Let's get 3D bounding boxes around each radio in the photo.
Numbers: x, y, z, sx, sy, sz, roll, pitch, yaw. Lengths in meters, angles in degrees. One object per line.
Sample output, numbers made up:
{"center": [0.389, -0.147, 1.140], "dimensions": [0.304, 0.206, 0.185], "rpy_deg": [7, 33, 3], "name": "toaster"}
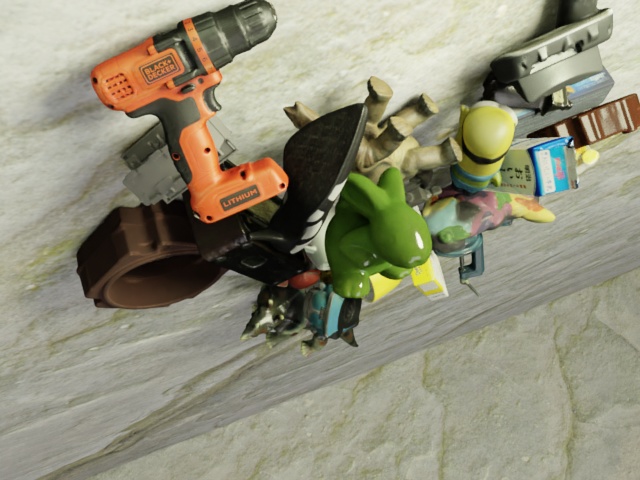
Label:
{"center": [-0.101, -0.017, 0.785], "dimensions": [0.073, 0.131, 0.229], "rpy_deg": [-27, 156, 15], "name": "radio"}

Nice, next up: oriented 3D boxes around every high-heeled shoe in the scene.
{"center": [0.006, -0.065, 0.658], "dimensions": [0.248, 0.086, 0.145], "rpy_deg": [-44, 162, 31], "name": "high-heeled shoe"}

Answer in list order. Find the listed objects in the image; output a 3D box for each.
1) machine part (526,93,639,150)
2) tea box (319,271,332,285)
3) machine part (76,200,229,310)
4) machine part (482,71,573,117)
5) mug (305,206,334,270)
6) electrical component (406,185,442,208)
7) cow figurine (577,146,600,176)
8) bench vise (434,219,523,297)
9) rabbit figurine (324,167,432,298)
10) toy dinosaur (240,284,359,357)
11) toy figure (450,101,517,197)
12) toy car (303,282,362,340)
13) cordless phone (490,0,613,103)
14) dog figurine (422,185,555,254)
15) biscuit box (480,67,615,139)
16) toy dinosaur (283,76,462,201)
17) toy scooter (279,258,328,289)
{"center": [0.450, -0.189, 0.919], "dimensions": [0.179, 0.056, 0.179], "rpy_deg": [-21, -176, 2], "name": "machine part"}
{"center": [0.054, 0.071, 1.197], "dimensions": [0.098, 0.068, 0.169], "rpy_deg": [-22, 159, 4], "name": "tea box"}
{"center": [-0.243, 0.029, 0.820], "dimensions": [0.201, 0.087, 0.201], "rpy_deg": [-36, 152, 31], "name": "machine part"}
{"center": [0.302, -0.222, 0.784], "dimensions": [0.139, 0.084, 0.039], "rpy_deg": [-7, 180, -14], "name": "machine part"}
{"center": [-0.002, -0.003, 0.937], "dimensions": [0.109, 0.107, 0.081], "rpy_deg": [0, 147, -46], "name": "mug"}
{"center": [0.149, -0.067, 0.864], "dimensions": [0.094, 0.021, 0.063], "rpy_deg": [-21, 173, 19], "name": "electrical component"}
{"center": [0.494, -0.147, 1.125], "dimensions": [0.167, 0.068, 0.098], "rpy_deg": [-31, 162, 22], "name": "cow figurine"}
{"center": [0.329, -0.003, 1.165], "dimensions": [0.224, 0.129, 0.240], "rpy_deg": [-15, 124, 1], "name": "bench vise"}
{"center": [0.084, -0.011, 0.680], "dimensions": [0.121, 0.159, 0.170], "rpy_deg": [-11, 180, -23], "name": "rabbit figurine"}
{"center": [-0.013, 0.180, 1.240], "dimensions": [0.404, 0.131, 0.192], "rpy_deg": [12, 147, -36], "name": "toy dinosaur"}
{"center": [0.240, -0.126, 0.801], "dimensions": [0.082, 0.089, 0.180], "rpy_deg": [2, 150, 0], "name": "toy figure"}
{"center": [0.021, 0.131, 1.092], "dimensions": [0.103, 0.109, 0.161], "rpy_deg": [15, -170, 25], "name": "toy car"}
{"center": [0.289, -0.276, 0.662], "dimensions": [0.147, 0.089, 0.184], "rpy_deg": [-23, 146, 3], "name": "cordless phone"}
{"center": [0.311, -0.054, 0.985], "dimensions": [0.219, 0.108, 0.191], "rpy_deg": [-6, -160, 25], "name": "dog figurine"}
{"center": [0.351, -0.217, 0.845], "dimensions": [0.203, 0.059, 0.062], "rpy_deg": [-20, 156, -3], "name": "biscuit box"}
{"center": [0.094, -0.120, 0.785], "dimensions": [0.199, 0.105, 0.471], "rpy_deg": [-28, 160, 32], "name": "toy dinosaur"}
{"center": [-0.046, 0.046, 1.030], "dimensions": [0.135, 0.075, 0.183], "rpy_deg": [-21, 158, 38], "name": "toy scooter"}
